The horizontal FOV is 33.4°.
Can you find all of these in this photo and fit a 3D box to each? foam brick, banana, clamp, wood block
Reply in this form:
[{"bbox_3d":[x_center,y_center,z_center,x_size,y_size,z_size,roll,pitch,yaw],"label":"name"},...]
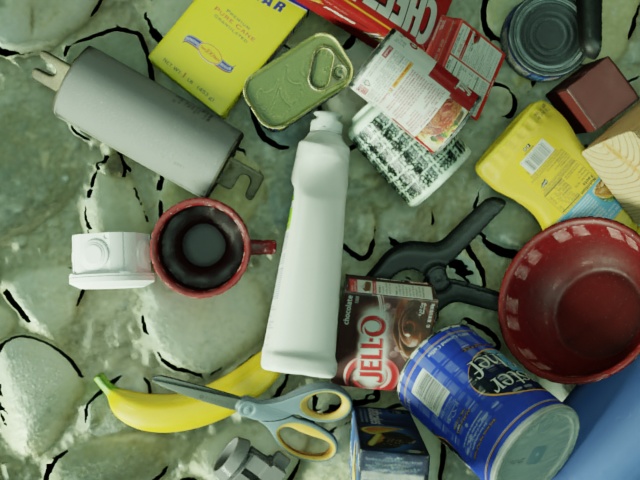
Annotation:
[{"bbox_3d":[0.263,-0.139,1.037,0.053,0.078,0.051,-37,94,-2],"label":"foam brick"},{"bbox_3d":[-0.120,0.149,1.045,0.197,0.037,0.069,-10,92,-2],"label":"banana"},{"bbox_3d":[0.264,-0.284,1.039,0.164,0.036,0.210,-38,86,-20],"label":"clamp"},{"bbox_3d":[0.363,-0.118,1.010,0.206,0.090,0.091,-39,94,-18],"label":"wood block"},{"bbox_3d":[0.123,0.042,1.054,0.171,0.039,0.120,-23,93,6],"label":"clamp"}]

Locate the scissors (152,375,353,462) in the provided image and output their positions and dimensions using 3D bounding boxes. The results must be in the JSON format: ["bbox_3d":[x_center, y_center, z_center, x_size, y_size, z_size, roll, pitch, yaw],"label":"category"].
[{"bbox_3d":[-0.052,0.149,1.023,0.201,0.016,0.096,36,104,-23],"label":"scissors"}]

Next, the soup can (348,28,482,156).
[{"bbox_3d":[0.084,-0.133,0.957,0.102,0.068,0.068,38,89,-3],"label":"soup can"}]

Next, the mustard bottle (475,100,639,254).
[{"bbox_3d":[0.252,-0.042,1.048,0.191,0.058,0.096,42,92,-3],"label":"mustard bottle"}]

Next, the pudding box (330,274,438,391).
[{"bbox_3d":[0.060,0.092,1.032,0.090,0.039,0.113,5,117,-3],"label":"pudding box"}]

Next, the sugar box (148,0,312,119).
[{"bbox_3d":[-0.075,-0.214,1.035,0.093,0.048,0.176,38,90,-2],"label":"sugar box"}]

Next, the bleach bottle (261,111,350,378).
[{"bbox_3d":[-0.007,0.001,1.007,0.068,0.103,0.251,8,83,-8],"label":"bleach bottle"}]

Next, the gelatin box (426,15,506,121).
[{"bbox_3d":[0.134,-0.165,1.030,0.030,0.089,0.073,23,90,42],"label":"gelatin box"}]

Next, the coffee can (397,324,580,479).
[{"bbox_3d":[0.154,0.158,0.989,0.102,0.140,0.103,-21,130,-27],"label":"coffee can"}]

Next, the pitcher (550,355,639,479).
[{"bbox_3d":[0.311,0.174,1.021,0.243,0.149,0.144,-48,122,2],"label":"pitcher"}]

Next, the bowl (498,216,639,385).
[{"bbox_3d":[0.251,0.062,0.999,0.162,0.055,0.162,-16,62,32],"label":"bowl"}]

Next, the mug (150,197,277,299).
[{"bbox_3d":[-0.100,0.006,1.021,0.117,0.081,0.093,-3,91,-3],"label":"mug"}]

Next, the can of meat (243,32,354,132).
[{"bbox_3d":[-0.021,-0.147,1.020,0.102,0.084,0.057,-33,92,-2],"label":"can of meat"}]

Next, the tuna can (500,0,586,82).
[{"bbox_3d":[0.224,-0.201,1.056,0.086,0.034,0.086,0,91,-3],"label":"tuna can"}]

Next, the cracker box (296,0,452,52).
[{"bbox_3d":[0.070,-0.297,0.988,0.163,0.072,0.214,22,89,-42],"label":"cracker box"}]
